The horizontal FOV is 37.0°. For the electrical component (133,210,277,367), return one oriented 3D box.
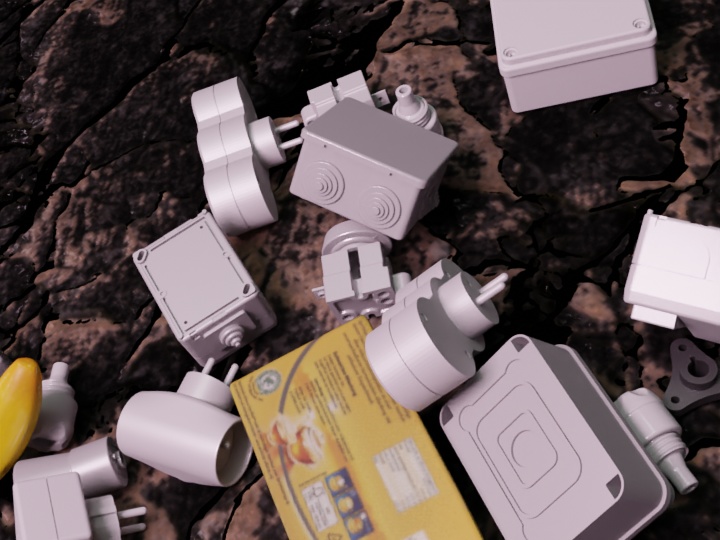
[{"bbox_3d":[-0.101,0.020,0.736,0.062,0.061,0.096,-33,60,-4],"label":"electrical component"}]

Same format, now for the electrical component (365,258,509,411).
[{"bbox_3d":[0.056,0.026,0.627,0.074,0.052,0.138,-36,4,19],"label":"electrical component"}]

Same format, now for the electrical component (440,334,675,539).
[{"bbox_3d":[0.106,0.101,0.586,0.078,0.057,0.113,-48,48,22],"label":"electrical component"}]

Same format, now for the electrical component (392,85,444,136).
[{"bbox_3d":[0.039,-0.108,0.772,0.035,0.061,0.035,-10,54,13],"label":"electrical component"}]

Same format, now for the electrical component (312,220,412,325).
[{"bbox_3d":[0.000,0.000,0.721,0.066,0.048,0.055,-14,60,10],"label":"electrical component"}]

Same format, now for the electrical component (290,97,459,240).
[{"bbox_3d":[0.009,-0.069,0.727,0.100,0.048,0.099,24,29,9],"label":"electrical component"}]

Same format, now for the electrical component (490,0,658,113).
[{"bbox_3d":[0.154,-0.179,0.785,0.109,0.056,0.108,-10,53,13],"label":"electrical component"}]

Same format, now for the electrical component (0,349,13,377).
[{"bbox_3d":[-0.264,0.093,0.747,0.066,0.047,0.077,-43,61,-13],"label":"electrical component"}]

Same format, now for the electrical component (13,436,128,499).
[{"bbox_3d":[-0.184,0.133,0.695,0.065,0.044,0.044,-20,52,-1],"label":"electrical component"}]

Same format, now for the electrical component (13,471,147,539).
[{"bbox_3d":[-0.169,0.160,0.660,0.077,0.065,0.047,-7,48,-22],"label":"electrical component"}]

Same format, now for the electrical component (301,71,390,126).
[{"bbox_3d":[-0.008,-0.112,0.803,0.066,0.048,0.055,-21,44,4],"label":"electrical component"}]

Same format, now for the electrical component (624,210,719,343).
[{"bbox_3d":[0.197,0.008,0.623,0.062,0.096,0.061,15,90,28],"label":"electrical component"}]

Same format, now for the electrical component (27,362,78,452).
[{"bbox_3d":[-0.211,0.092,0.737,0.035,0.035,0.061,-9,51,14],"label":"electrical component"}]

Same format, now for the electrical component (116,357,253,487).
[{"bbox_3d":[-0.104,0.092,0.692,0.077,0.044,0.079,11,60,26],"label":"electrical component"}]

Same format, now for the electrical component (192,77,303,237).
[{"bbox_3d":[-0.079,-0.092,0.809,0.074,0.052,0.138,-19,52,6],"label":"electrical component"}]

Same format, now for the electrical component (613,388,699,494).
[{"bbox_3d":[0.165,0.097,0.599,0.035,0.035,0.061,-30,54,-3],"label":"electrical component"}]
